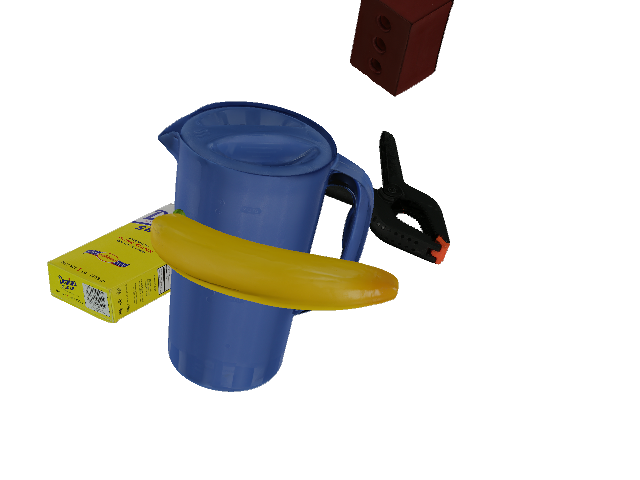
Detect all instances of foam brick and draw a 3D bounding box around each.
[{"bbox_3d":[0.062,-0.163,0.833,0.053,0.078,0.051,40,57,22],"label":"foam brick"}]

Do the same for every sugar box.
[{"bbox_3d":[-0.180,0.019,1.093,0.093,0.048,0.175,20,36,31],"label":"sugar box"}]

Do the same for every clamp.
[{"bbox_3d":[0.069,-0.047,1.266,0.164,0.036,0.210,-16,52,-29],"label":"clamp"}]

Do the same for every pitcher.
[{"bbox_3d":[-0.060,0.013,0.936,0.144,0.243,0.149,-14,39,-34],"label":"pitcher"}]

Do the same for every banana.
[{"bbox_3d":[-0.047,0.011,0.695,0.198,0.037,0.069,19,37,33],"label":"banana"}]
